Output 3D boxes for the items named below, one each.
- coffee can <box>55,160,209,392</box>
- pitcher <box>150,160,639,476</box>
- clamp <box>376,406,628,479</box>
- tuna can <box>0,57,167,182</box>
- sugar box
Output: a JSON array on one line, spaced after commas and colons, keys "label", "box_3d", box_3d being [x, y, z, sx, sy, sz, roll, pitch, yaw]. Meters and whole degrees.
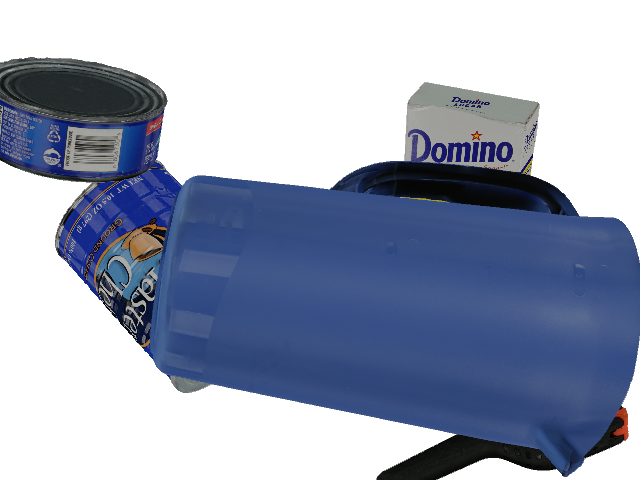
[{"label": "coffee can", "box_3d": [-0.107, 0.024, 0.768, 0.140, 0.103, 0.102, 45, 18, 19]}, {"label": "pitcher", "box_3d": [0.038, 0.027, 0.581, 0.242, 0.145, 0.149, 9, 8, -3]}, {"label": "clamp", "box_3d": [0.151, 0.161, 0.909, 0.210, 0.036, 0.164, 4, 41, 22]}, {"label": "tuna can", "box_3d": [-0.119, -0.059, 0.518, 0.086, 0.034, 0.086, 10, 24, -5]}, {"label": "sugar box", "box_3d": [0.111, -0.027, 0.824, 0.093, 0.176, 0.048, 13, 36, 21]}]
